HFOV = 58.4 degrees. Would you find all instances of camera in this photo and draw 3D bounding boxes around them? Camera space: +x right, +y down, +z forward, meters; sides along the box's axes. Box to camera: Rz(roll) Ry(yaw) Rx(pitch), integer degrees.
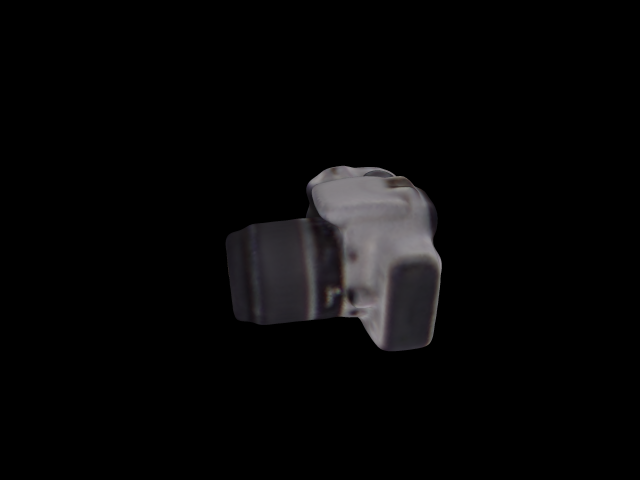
[{"bbox_3d":[0.004,0.001,0.400,0.137,0.101,0.143,-6,32,-9],"label":"camera"}]
